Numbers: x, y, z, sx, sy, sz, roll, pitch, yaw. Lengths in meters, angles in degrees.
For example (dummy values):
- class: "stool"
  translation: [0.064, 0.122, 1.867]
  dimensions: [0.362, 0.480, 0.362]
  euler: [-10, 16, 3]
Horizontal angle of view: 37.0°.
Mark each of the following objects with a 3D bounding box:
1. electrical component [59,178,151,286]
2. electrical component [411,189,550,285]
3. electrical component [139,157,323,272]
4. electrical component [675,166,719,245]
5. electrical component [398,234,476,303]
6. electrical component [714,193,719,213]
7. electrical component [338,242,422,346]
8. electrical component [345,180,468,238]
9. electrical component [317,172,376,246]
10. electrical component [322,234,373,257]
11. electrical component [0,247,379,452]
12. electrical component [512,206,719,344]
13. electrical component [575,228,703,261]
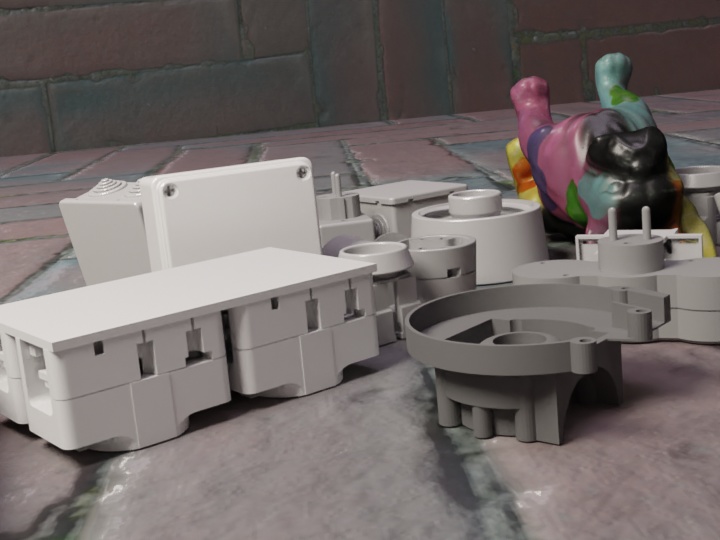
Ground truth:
- class: "electrical component"
  translation: [-0.166, -0.019, 0.799]
  dimensions: [0.100, 0.099, 0.048]
  euler: [4, 27, 37]
- class: "electrical component"
  translation: [0.090, -0.029, 0.826]
  dimensions: [0.108, 0.060, 0.108]
  euler: [-5, 11, 1]
- class: "electrical component"
  translation: [-0.084, -0.015, 0.717]
  dimensions: [0.109, 0.108, 0.056]
  euler: [-10, 10, -22]
- class: "electrical component"
  translation: [0.273, -0.053, 0.868]
  dimensions: [0.058, 0.057, 0.078]
  euler: [-14, 14, -38]
- class: "electrical component"
  translation: [0.051, 0.005, 0.710]
  dimensions: [0.055, 0.047, 0.055]
  euler: [-5, 11, 1]
- class: "electrical component"
  translation: [0.303, -0.034, 0.732]
  dimensions: [0.108, 0.060, 0.108]
  euler: [-11, -4, -1]
- class: "electrical component"
  translation: [0.010, 0.013, 0.663]
  dimensions: [0.066, 0.055, 0.048]
  euler: [-14, 14, -36]
- class: "electrical component"
  translation: [0.040, -0.050, 0.982]
  dimensions: [0.100, 0.048, 0.100]
  euler: [-13, 13, -33]
- class: "electrical component"
  translation: [-0.017, -0.044, 0.907]
  dimensions: [0.047, 0.076, 0.066]
  euler: [-7, 12, -10]
- class: "electrical component"
  translation: [0.000, 0.000, 0.761]
  dimensions: [0.045, 0.045, 0.055]
  euler: [-10, 13, -23]
- class: "electrical component"
  translation: [-0.093, 0.038, 0.576]
  dimensions: [0.186, 0.060, 0.105]
  euler: [-14, 14, -37]
- class: "electrical component"
  translation: [0.156, 0.000, 0.618]
  dimensions: [0.138, 0.073, 0.052]
  euler: [-1, 12, 21]
- class: "electrical component"
  translation: [0.176, 0.001, 0.689]
  dimensions: [0.081, 0.042, 0.064]
  euler: [0, 16, 26]
